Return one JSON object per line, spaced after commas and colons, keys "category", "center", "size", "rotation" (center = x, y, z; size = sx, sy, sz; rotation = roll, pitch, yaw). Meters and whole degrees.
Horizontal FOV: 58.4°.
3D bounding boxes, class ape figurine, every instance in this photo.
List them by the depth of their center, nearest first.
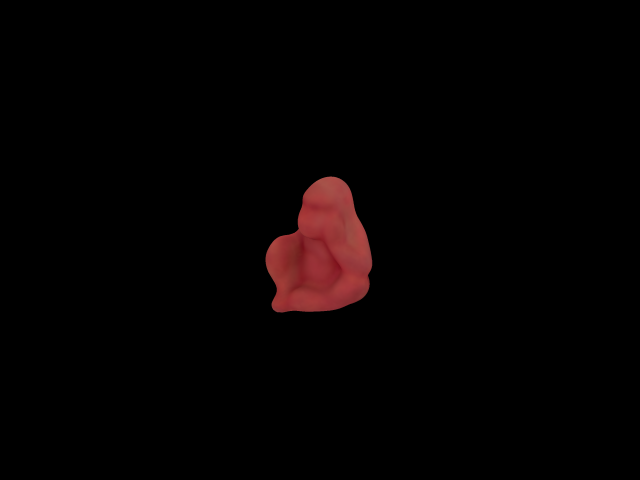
{"category": "ape figurine", "center": [0.004, 0.001, 0.400], "size": [0.077, 0.092, 0.076], "rotation": [18, 26, 41]}
